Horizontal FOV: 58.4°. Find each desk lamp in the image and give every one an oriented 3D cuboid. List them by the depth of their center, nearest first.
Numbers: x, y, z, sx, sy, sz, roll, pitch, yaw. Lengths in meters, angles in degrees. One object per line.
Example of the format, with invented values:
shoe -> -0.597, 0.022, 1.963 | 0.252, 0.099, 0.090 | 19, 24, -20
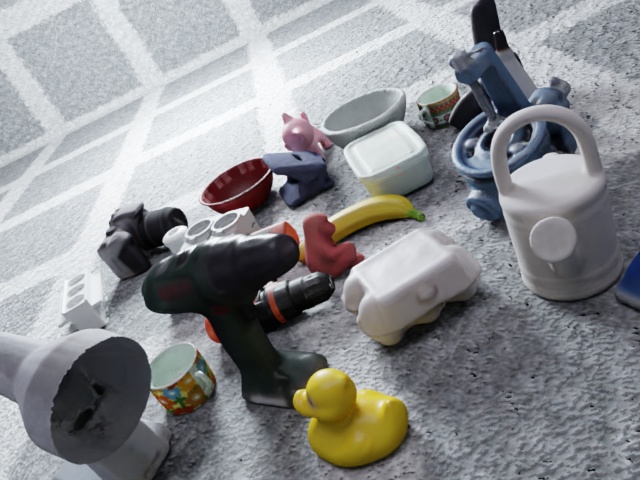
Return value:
desk lamp -> -0.249, 0.179, 0.590 | 0.202, 0.214, 0.118 | -5, 37, 35

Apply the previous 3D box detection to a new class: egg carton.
egg carton -> 0.102, 0.051, 0.649 | 0.150, 0.069, 0.107 | -31, 30, -6

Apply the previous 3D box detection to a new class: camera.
camera -> -0.330, -0.016, 1.079 | 0.136, 0.101, 0.143 | -14, 32, 23

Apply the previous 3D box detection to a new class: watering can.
watering can -> 0.229, -0.038, 0.556 | 0.101, 0.194, 0.172 | -23, 30, 8

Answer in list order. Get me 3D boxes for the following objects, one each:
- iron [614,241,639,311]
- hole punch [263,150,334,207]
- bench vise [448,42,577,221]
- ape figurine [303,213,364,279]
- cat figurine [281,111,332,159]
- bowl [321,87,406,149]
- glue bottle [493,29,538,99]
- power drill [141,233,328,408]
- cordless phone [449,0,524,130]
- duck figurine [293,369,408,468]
iron -> 0.362, -0.004, 0.446 | 0.257, 0.142, 0.119 | -5, 37, 35
hole punch -> -0.040, -0.128, 1.025 | 0.101, 0.091, 0.108 | -30, 30, -5
bench vise -> 0.231, -0.162, 0.723 | 0.121, 0.220, 0.208 | 1, 40, 40
ape figurine -> 0.007, 0.003, 0.779 | 0.076, 0.092, 0.077 | -29, 30, -2
cat figurine -> -0.034, -0.205, 1.114 | 0.067, 0.118, 0.128 | -15, 32, 22
bowl -> 0.090, -0.212, 1.067 | 0.167, 0.075, 0.167 | -20, 30, 13
glue bottle -> 0.276, -0.220, 0.825 | 0.077, 0.173, 0.037 | 6, 44, 45
power drill -> -0.077, 0.082, 0.606 | 0.228, 0.209, 0.076 | -4, 37, 35
cordless phone -> 0.257, -0.285, 0.931 | 0.093, 0.185, 0.148 | 11, 48, 48
duck figurine -> 0.024, 0.156, 0.531 | 0.104, 0.086, 0.077 | -13, 33, 25
